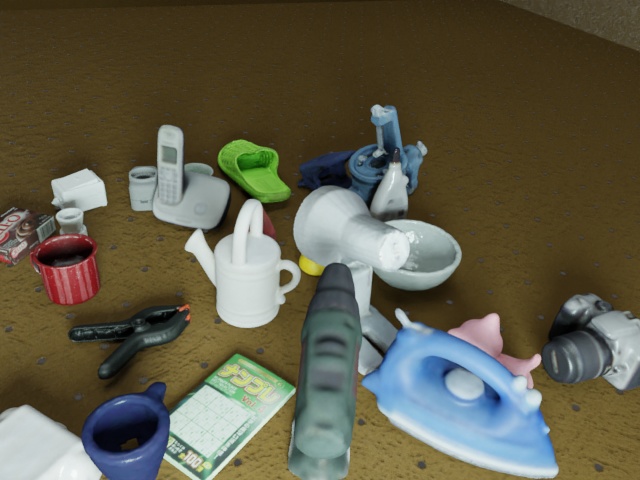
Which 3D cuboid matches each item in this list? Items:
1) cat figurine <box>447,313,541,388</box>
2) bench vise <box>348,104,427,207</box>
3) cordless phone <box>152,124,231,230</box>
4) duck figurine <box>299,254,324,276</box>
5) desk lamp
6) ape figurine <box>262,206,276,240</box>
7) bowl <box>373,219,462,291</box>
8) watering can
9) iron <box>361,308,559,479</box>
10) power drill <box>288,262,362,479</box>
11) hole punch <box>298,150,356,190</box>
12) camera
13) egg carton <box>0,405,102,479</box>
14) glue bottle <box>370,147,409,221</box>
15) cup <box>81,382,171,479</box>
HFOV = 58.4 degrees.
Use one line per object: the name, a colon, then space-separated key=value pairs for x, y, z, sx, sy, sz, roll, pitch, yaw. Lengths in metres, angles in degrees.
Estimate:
cat figurine: x=0.237 y=0.157 z=0.785 sx=0.127 sy=0.118 sz=0.067 roll=19 pitch=37 yaw=20
bench vise: x=0.139 y=-0.190 z=1.190 sx=0.121 sy=0.220 sz=0.208 roll=22 pitch=38 yaw=24
cordless phone: x=-0.241 y=-0.117 z=1.069 sx=0.147 sy=0.185 sz=0.094 roll=11 pitch=35 yaw=10
duck figurine: x=0.009 y=0.004 z=1.011 sx=0.077 sy=0.086 sz=0.105 roll=29 pitch=41 yaw=32
desk lamp: x=0.055 y=0.047 z=0.840 sx=0.118 sy=0.214 sz=0.202 roll=-19 pitch=41 yaw=-30
ape figurine: x=-0.117 y=-0.028 z=1.036 sx=0.076 sy=0.092 sz=0.078 roll=23 pitch=39 yaw=25
bowl: x=0.155 y=0.037 z=0.989 sx=0.167 sy=0.075 sz=0.167 roll=3 pitch=34 yaw=-2
watering can: x=-0.117 y=0.028 z=0.863 sx=0.173 sy=0.194 sz=0.100 roll=-1 pitch=35 yaw=-8
iron: x=0.187 y=0.185 z=0.717 sx=0.257 sy=0.141 sz=0.119 roll=23 pitch=38 yaw=25
power drill: x=0.007 y=0.168 z=0.661 sx=0.075 sy=0.208 sz=0.229 roll=5 pitch=34 yaw=1
hole punch: x=0.014 y=-0.158 z=1.243 sx=0.100 sy=0.091 sz=0.109 roll=30 pitch=42 yaw=32
camera: x=0.388 y=0.146 z=0.835 sx=0.137 sy=0.101 sz=0.142 roll=-9 pitch=37 yaw=-19
egg carton: x=-0.319 y=0.250 z=0.626 sx=0.150 sy=0.069 sz=0.107 roll=20 pitch=37 yaw=22
glue bottle: x=0.138 y=-0.097 z=1.096 sx=0.078 sy=0.173 sz=0.037 roll=-14 pitch=38 yaw=-25
cup: x=-0.207 y=0.228 z=0.649 sx=0.091 sy=0.095 sz=0.118 roll=13 pitch=35 yaw=12
